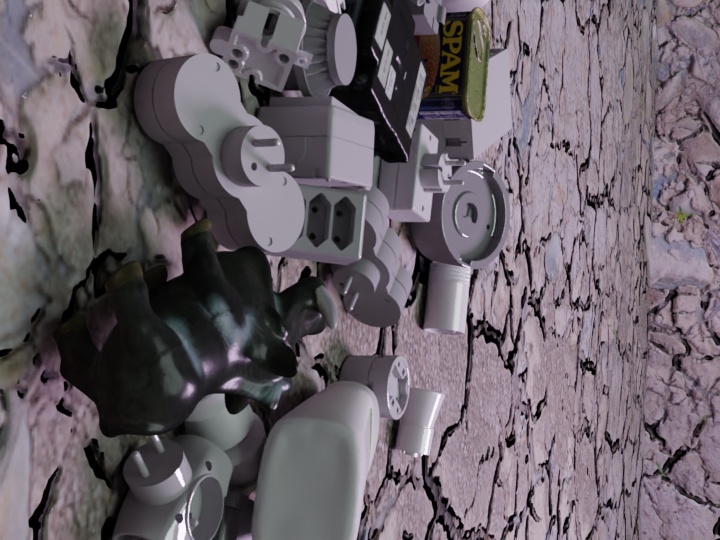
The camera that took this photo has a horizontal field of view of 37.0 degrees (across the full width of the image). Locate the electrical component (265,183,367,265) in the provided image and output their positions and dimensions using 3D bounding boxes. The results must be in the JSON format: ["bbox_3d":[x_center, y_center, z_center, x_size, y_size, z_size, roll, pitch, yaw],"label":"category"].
[{"bbox_3d":[-0.046,-0.031,0.762,0.076,0.083,0.047,160,-63,-73],"label":"electrical component"}]

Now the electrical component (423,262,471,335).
[{"bbox_3d":[0.091,0.025,1.123,0.043,0.043,0.081,29,65,-65],"label":"electrical component"}]

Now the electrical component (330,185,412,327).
[{"bbox_3d":[0.000,0.000,0.890,0.138,0.052,0.073,71,31,-41],"label":"electrical component"}]

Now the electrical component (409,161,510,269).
[{"bbox_3d":[0.096,-0.056,1.091,0.108,0.060,0.108,-4,95,-44],"label":"electrical component"}]

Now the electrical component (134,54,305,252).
[{"bbox_3d":[-0.071,-0.068,0.650,0.052,0.074,0.138,-55,130,-33],"label":"electrical component"}]

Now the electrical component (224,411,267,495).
[{"bbox_3d":[-0.083,0.126,0.717,0.062,0.048,0.048,80,25,-43],"label":"electrical component"}]

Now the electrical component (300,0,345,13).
[{"bbox_3d":[-0.032,-0.216,0.814,0.046,0.040,0.040,77,26,-43],"label":"electrical component"}]

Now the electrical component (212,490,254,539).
[{"bbox_3d":[-0.092,0.176,0.700,0.081,0.042,0.063,52,44,-58],"label":"electrical component"}]

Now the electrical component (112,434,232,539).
[{"bbox_3d":[-0.115,0.127,0.636,0.077,0.044,0.079,-63,147,-45],"label":"electrical component"}]

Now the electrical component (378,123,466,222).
[{"bbox_3d":[0.062,-0.090,1.000,0.047,0.076,0.083,29,65,-63],"label":"electrical component"}]

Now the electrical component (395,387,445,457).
[{"bbox_3d":[0.056,0.150,1.055,0.044,0.044,0.065,27,72,-65],"label":"electrical component"}]

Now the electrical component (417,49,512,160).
[{"bbox_3d":[0.107,-0.174,1.119,0.150,0.062,0.089,-41,129,-60],"label":"electrical component"}]

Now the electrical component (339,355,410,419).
[{"bbox_3d":[0.012,0.100,0.935,0.055,0.047,0.055,2,90,-67],"label":"electrical component"}]

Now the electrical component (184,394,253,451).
[{"bbox_3d":[-0.097,0.081,0.676,0.055,0.045,0.045,70,31,-42],"label":"electrical component"}]

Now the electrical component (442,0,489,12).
[{"bbox_3d":[0.093,-0.295,1.035,0.064,0.099,0.099,23,71,-59],"label":"electrical component"}]

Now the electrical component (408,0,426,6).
[{"bbox_3d":[0.024,-0.259,0.897,0.043,0.081,0.043,-58,172,-13],"label":"electrical component"}]

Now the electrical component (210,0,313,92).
[{"bbox_3d":[-0.063,-0.158,0.725,0.048,0.066,0.055,120,-14,-49],"label":"electrical component"}]

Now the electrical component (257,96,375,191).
[{"bbox_3d":[-0.029,-0.092,0.800,0.096,0.062,0.061,2,91,-67],"label":"electrical component"}]

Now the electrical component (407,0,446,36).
[{"bbox_3d":[0.045,-0.270,0.959,0.079,0.063,0.121,39,56,-62],"label":"electrical component"}]
